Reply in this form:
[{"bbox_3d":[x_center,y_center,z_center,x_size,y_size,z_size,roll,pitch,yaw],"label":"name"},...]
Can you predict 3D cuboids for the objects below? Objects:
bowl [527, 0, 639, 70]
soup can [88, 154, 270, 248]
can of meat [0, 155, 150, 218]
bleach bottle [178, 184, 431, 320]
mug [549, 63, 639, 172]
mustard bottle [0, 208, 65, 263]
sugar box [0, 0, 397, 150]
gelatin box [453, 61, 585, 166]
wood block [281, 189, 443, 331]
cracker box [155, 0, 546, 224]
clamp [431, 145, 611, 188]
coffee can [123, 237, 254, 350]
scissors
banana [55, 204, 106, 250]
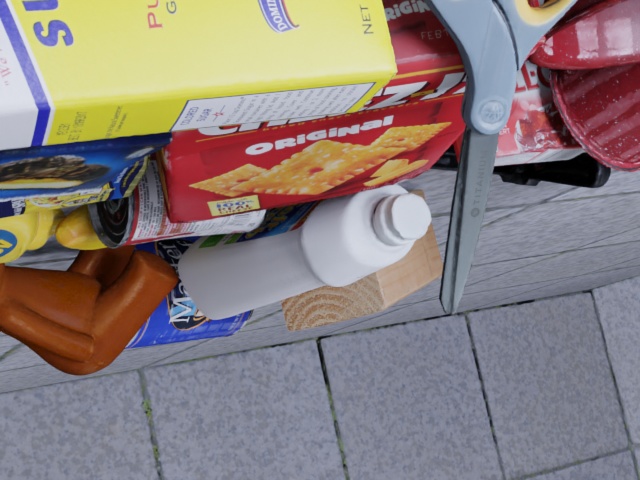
[{"bbox_3d":[0.168,-0.126,0.478,0.162,0.055,0.162,-11,175,-1],"label":"bowl"},{"bbox_3d":[-0.090,-0.033,0.687,0.102,0.068,0.069,-7,169,-33],"label":"soup can"},{"bbox_3d":[-0.140,-0.049,0.563,0.083,0.057,0.102,-11,172,-21],"label":"can of meat"},{"bbox_3d":[-0.005,0.001,0.733,0.102,0.068,0.251,-35,-170,-31],"label":"bleach bottle"},{"bbox_3d":[0.183,-0.101,0.606,0.117,0.093,0.082,26,149,-22],"label":"mug"},{"bbox_3d":[-0.232,-0.014,0.644,0.096,0.058,0.191,-17,170,33],"label":"mustard bottle"},{"bbox_3d":[-0.070,-0.081,0.337,0.176,0.093,0.048,-9,170,-23],"label":"sugar box"},{"bbox_3d":[0.116,-0.083,0.636,0.089,0.073,0.030,-7,170,-28],"label":"gelatin box"},{"bbox_3d":[0.037,0.013,0.960,0.090,0.091,0.205,-15,-179,21],"label":"wood block"},{"bbox_3d":[-0.003,-0.074,0.537,0.164,0.072,0.214,-11,171,-10],"label":"cracker box"},{"bbox_3d":[0.153,-0.064,0.863,0.165,0.036,0.209,9,-174,16],"label":"clamp"},{"bbox_3d":[-0.144,0.047,0.999,0.103,0.103,0.140,-20,168,42],"label":"coffee can"},{"bbox_3d":[0.054,-0.065,0.430,0.096,0.202,0.016,14,-160,-23],"label":"scissors"},{"bbox_3d":[-0.105,-0.027,0.759,0.197,0.037,0.070,-17,180,-33],"label":"banana"}]
